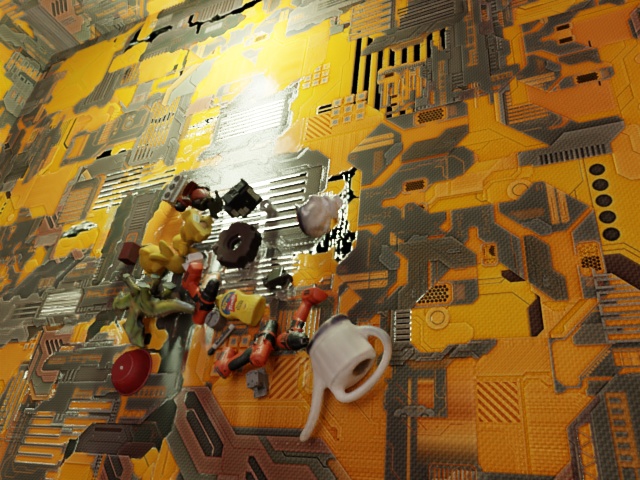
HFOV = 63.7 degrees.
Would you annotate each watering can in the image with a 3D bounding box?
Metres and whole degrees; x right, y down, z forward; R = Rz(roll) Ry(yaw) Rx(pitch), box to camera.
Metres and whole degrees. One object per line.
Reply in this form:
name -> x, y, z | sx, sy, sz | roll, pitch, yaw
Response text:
watering can -> 0.033, 0.345, 1.373 | 0.347, 0.102, 0.228 | -43, 47, 1

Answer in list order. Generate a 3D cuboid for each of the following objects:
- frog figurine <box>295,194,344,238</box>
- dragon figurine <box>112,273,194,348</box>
frog figurine -> 0.005, -0.084, 1.675 | 0.159, 0.122, 0.138 | -19, 85, 7
dragon figurine -> -0.596, 0.257, 1.783 | 0.414, 0.122, 0.241 | 24, 103, 35
